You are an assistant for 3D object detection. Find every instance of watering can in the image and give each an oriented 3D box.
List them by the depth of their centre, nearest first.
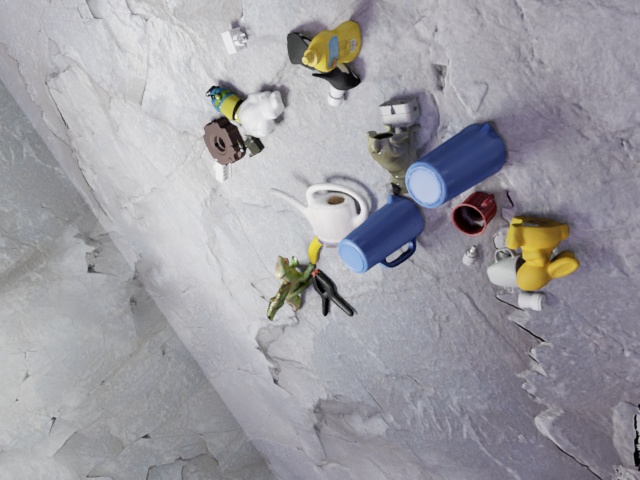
[{"bbox_3d":[0.005,-0.083,1.644,0.347,0.106,0.220,4,123,31],"label":"watering can"}]

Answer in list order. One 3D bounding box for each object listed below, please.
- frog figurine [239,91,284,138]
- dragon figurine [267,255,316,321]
[{"bbox_3d":[-0.177,-0.393,1.594,0.159,0.123,0.137,-7,95,60],"label":"frog figurine"},{"bbox_3d":[-0.130,0.200,1.921,0.123,0.247,0.400,25,133,22],"label":"dragon figurine"}]
